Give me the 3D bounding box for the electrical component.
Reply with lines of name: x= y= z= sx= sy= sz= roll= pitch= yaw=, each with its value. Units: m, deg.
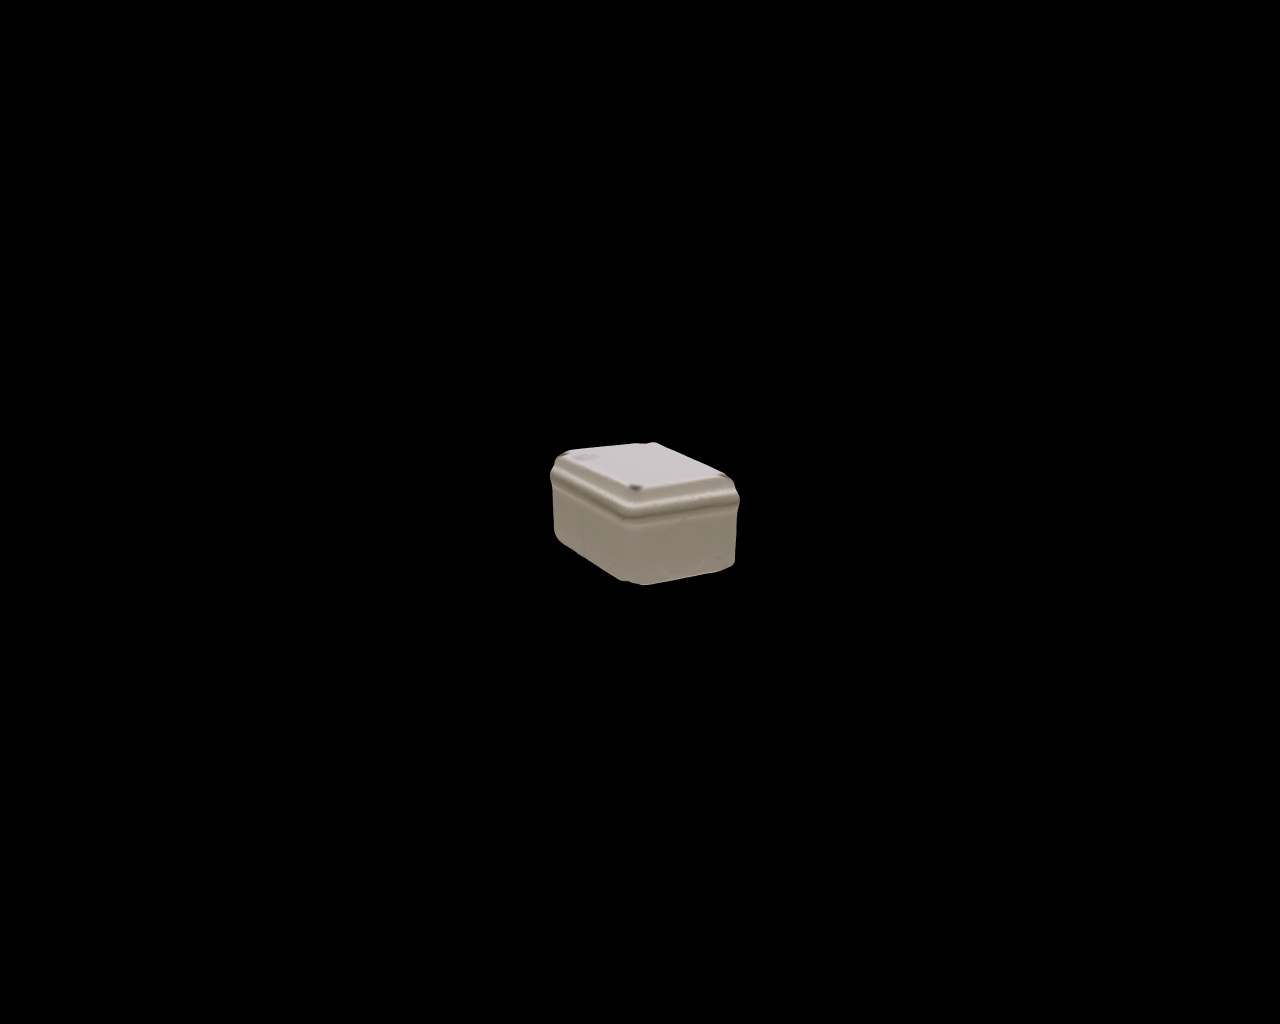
electrical component: x=0.001 y=-0.003 z=0.650 sx=0.078 sy=0.057 sz=0.113 roll=-8 pitch=18 yaw=-26
